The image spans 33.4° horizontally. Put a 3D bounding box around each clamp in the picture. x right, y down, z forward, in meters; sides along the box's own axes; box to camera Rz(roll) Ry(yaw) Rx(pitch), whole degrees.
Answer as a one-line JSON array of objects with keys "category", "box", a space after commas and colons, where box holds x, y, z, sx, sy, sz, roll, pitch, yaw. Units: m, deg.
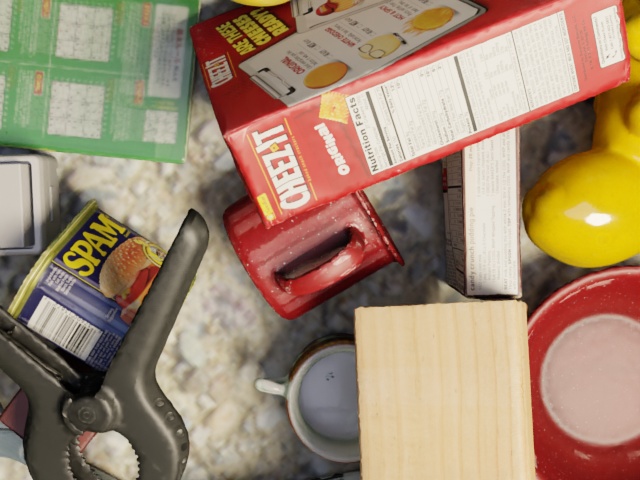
[{"category": "clamp", "box": [-0.136, 0.085, 0.594, 0.164, 0.036, 0.210, -1, 108, 5]}]

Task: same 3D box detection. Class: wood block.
[{"category": "wood block", "box": [0.074, 0.139, 0.592, 0.090, 0.090, 0.206, -4, 84, 13]}]

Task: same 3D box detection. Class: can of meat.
[{"category": "can of meat", "box": [-0.129, 0.032, 0.648, 0.084, 0.102, 0.057, 33, 116, -6]}]

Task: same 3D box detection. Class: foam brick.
[{"category": "foam brick", "box": [-0.155, 0.099, 0.662, 0.053, 0.078, 0.051, 38, 93, -3]}]

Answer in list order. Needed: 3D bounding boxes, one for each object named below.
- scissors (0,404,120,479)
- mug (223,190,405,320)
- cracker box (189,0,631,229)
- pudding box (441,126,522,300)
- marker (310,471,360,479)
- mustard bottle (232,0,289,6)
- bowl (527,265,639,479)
[{"category": "scissors", "box": [-0.205, 0.148, 0.695, 0.201, 0.016, 0.096, 41, 93, -3]}, {"category": "mug", "box": [-0.004, 0.001, 0.645, 0.081, 0.117, 0.093, -31, 114, 5]}, {"category": "cracker box", "box": [0.043, -0.106, 0.611, 0.213, 0.164, 0.072, -22, 123, 0]}, {"category": "pudding box", "box": [0.099, -0.022, 0.655, 0.039, 0.090, 0.113, -3, 93, -1]}, {"category": "marker", "box": [-0.002, 0.165, 0.699, 0.121, 0.020, 0.020, -11, 93, -1]}, {"category": "mustard bottle", "box": [-0.023, -0.190, 0.614, 0.191, 0.058, 0.096, -31, 123, -15]}, {"category": "bowl", "box": [0.190, 0.095, 0.681, 0.162, 0.055, 0.162, 0, 93, -1]}]
